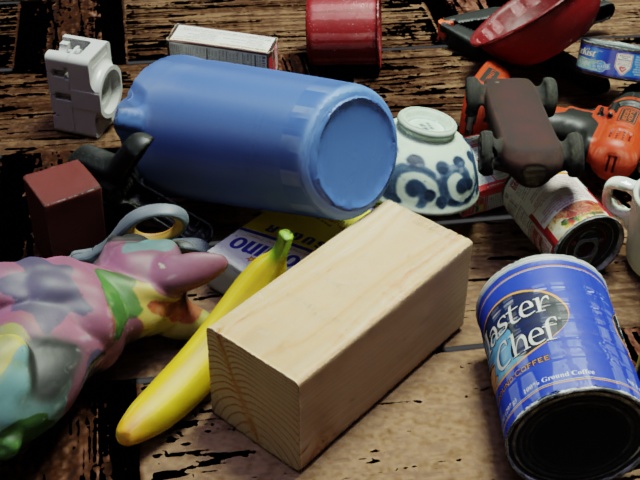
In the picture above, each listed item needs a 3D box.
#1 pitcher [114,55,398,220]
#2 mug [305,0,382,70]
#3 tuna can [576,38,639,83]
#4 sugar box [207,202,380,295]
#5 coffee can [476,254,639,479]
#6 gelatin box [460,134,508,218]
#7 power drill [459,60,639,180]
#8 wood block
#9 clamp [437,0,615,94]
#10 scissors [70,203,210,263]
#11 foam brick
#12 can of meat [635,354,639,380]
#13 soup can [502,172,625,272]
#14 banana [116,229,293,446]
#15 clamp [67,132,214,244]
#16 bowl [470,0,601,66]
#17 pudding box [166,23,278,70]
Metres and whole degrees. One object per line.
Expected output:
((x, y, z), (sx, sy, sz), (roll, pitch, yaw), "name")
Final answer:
((-0.046, -0.087, 0.918), (0.243, 0.145, 0.149), (14, 51, 45), "pitcher")
((0.028, -0.239, 1.209), (0.081, 0.093, 0.117), (0, 7, 5), "mug")
((0.315, -0.190, 1.126), (0.086, 0.034, 0.086), (8, 16, -2), "tuna can")
((-0.006, 0.001, 0.927), (0.093, 0.048, 0.175), (28, 43, 28), "sugar box")
((0.173, 0.093, 0.773), (0.103, 0.103, 0.140), (0, 38, -2), "coffee can")
((0.149, -0.064, 1.030), (0.073, 0.030, 0.089), (-15, 41, -18), "gelatin box")
((0.249, -0.134, 1.098), (0.188, 0.057, 0.184), (15, 33, 18), "power drill")
((0.019, 0.065, 0.812), (0.090, 0.091, 0.205), (28, 46, 31), "wood block")
((0.241, -0.228, 1.234), (0.210, 0.036, 0.164), (3, 45, 6), "clamp")
((-0.191, 0.005, 0.884), (0.201, 0.096, 0.016), (-1, 52, -10), "scissors")
((-0.218, -0.020, 0.920), (0.052, 0.078, 0.051), (-20, 45, -26), "foam brick")
((0.269, 0.085, 0.801), (0.057, 0.084, 0.102), (19, 41, 20), "can of meat")
((0.213, -0.022, 0.948), (0.068, 0.068, 0.102), (-11, 39, -16), "soup can")
((-0.083, 0.077, 0.800), (0.037, 0.069, 0.197), (29, 71, 23), "banana")
((-0.167, -0.041, 0.945), (0.039, 0.120, 0.172), (-44, 27, -28), "clamp")
((0.244, -0.237, 1.152), (0.162, 0.055, 0.162), (-34, 15, 10), "bowl")
((-0.099, -0.171, 1.105), (0.113, 0.090, 0.039), (9, 40, 9), "pudding box")
